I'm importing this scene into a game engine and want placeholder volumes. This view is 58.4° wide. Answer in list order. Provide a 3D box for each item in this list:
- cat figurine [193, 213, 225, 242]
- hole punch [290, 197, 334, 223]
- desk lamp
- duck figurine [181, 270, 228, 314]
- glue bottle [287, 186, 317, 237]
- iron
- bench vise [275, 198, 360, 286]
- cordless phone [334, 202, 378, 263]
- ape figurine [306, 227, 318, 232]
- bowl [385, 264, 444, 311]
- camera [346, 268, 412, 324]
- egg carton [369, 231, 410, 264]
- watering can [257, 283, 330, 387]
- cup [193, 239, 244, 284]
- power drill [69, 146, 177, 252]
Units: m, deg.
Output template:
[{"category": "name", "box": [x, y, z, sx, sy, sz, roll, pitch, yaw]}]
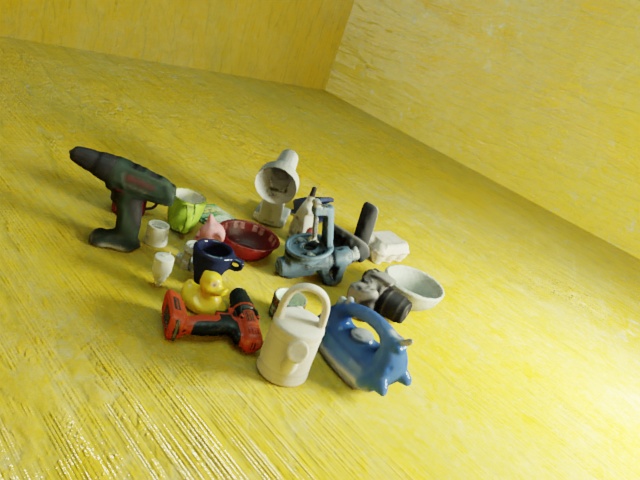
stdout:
[{"category": "cat figurine", "box": [-0.262, -0.014, 1.365, 0.067, 0.118, 0.127, 12, 25, -18]}, {"category": "hole punch", "box": [-0.026, -0.111, 1.801, 0.100, 0.091, 0.109, 35, 27, 30]}, {"category": "desk lamp", "box": [-0.123, -0.148, 1.649, 0.118, 0.213, 0.203, 19, 23, -2]}, {"category": "duck figurine", "box": [-0.233, 0.101, 1.177, 0.104, 0.086, 0.078, 28, 24, 16]}, {"category": "glue bottle", "box": [-0.040, -0.069, 1.595, 0.037, 0.173, 0.078, 4, 28, -33]}, {"category": "iron", "box": [0.080, 0.192, 1.163, 0.119, 0.141, 0.257, -6, 35, -46]}, {"category": "bench vise", "box": [0.006, -0.001, 1.425, 0.208, 0.220, 0.121, -3, 32, -42]}, {"category": "cordless phone", "box": [0.090, -0.038, 1.619, 0.147, 0.185, 0.094, 31, 26, 24]}, {"category": "ape figurine", "box": [-0.028, 0.008, 1.540, 0.077, 0.092, 0.076, 23, 23, 6]}, {"category": "bowl", "box": [0.235, 0.136, 1.495, 0.167, 0.075, 0.167, 17, 23, -7]}, {"category": "camera", "box": [0.148, 0.141, 1.383, 0.136, 0.101, 0.143, 30, 25, 22]}, {"category": "egg carton", "box": [0.194, 0.021, 1.719, 0.151, 0.069, 0.107, -5, 34, -45]}, {"category": "watering can", "box": [-0.040, 0.170, 1.049, 0.101, 0.194, 0.172, 7, 27, -28]}, {"category": "cup", "box": [-0.229, 0.062, 1.256, 0.117, 0.095, 0.092, 21, 23, 2]}, {"category": "power drill", "box": [-0.442, -0.085, 1.259, 0.230, 0.208, 0.075, 11, 25, -20]}]
